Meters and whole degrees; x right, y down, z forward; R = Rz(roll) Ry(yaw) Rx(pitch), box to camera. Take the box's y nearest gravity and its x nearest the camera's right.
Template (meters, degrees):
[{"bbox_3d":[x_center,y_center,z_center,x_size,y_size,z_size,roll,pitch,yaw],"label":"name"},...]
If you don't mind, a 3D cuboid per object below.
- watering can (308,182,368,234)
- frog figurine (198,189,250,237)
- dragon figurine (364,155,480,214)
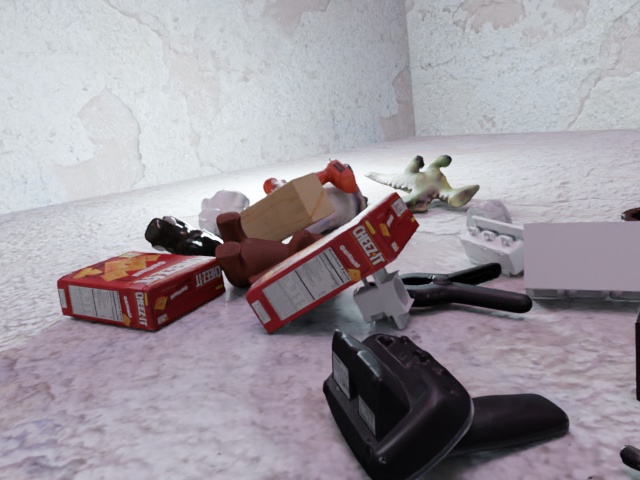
[{"bbox_3d":[0.004,-0.060,1.190,0.224,0.102,0.354,-10,26,-6],"label":"watering can"},{"bbox_3d":[-0.253,-0.070,1.303,0.138,0.121,0.160,24,16,29],"label":"frog figurine"},{"bbox_3d":[0.235,-0.134,1.363,0.410,0.120,0.246,3,25,39],"label":"dragon figurine"}]
